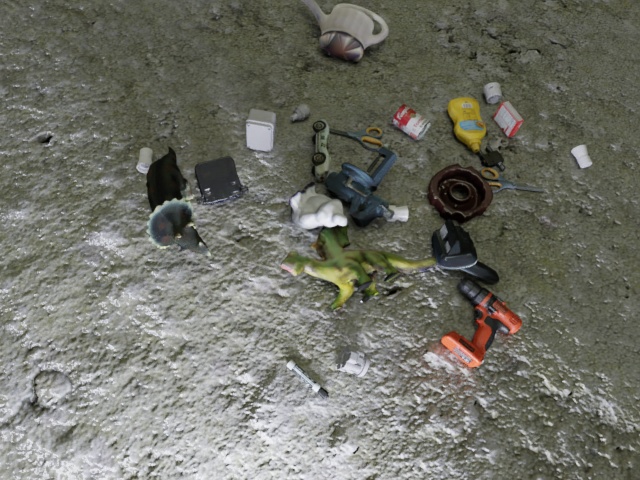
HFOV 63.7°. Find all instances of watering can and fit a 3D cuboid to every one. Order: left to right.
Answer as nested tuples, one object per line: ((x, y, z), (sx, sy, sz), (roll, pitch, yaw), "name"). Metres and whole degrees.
((0.056, -0.724, 1.739), (0.348, 0.229, 0.102), (18, -29, 4), "watering can")

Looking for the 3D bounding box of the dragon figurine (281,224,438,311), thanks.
((0.091, 0.036, 1.331), (0.413, 0.247, 0.119), (-16, -34, -28), "dragon figurine")

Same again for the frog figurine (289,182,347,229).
((0.004, -0.068, 1.353), (0.161, 0.121, 0.138), (34, 22, 22), "frog figurine")
